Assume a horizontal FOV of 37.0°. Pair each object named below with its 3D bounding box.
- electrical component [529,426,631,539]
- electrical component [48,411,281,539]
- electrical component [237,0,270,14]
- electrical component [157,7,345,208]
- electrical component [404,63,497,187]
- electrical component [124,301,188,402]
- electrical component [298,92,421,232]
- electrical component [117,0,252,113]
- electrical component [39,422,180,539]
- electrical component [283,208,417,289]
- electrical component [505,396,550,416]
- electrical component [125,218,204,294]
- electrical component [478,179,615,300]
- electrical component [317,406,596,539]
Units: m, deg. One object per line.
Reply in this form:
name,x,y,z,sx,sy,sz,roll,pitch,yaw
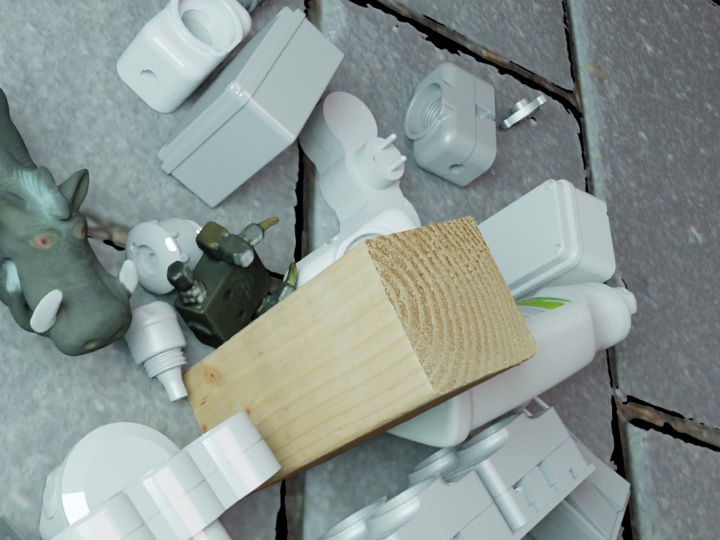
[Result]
electrical component,0.162,0.174,0.817,0.096,0.061,0.061,44,46,-11
electrical component,-0.091,0.137,0.561,0.138,0.052,0.073,-31,87,-46
electrical component,-0.099,-0.219,0.846,0.048,0.048,0.062,44,52,-10
electrical component,-0.076,-0.114,0.757,0.056,0.109,0.108,41,46,-17
electrical component,0.078,-0.128,0.931,0.059,0.054,0.095,22,53,-29
electrical component,-0.124,0.052,0.672,0.035,0.035,0.061,-16,79,-44
electrical component,0.009,-0.077,0.830,0.052,0.074,0.138,-12,74,-43
electrical component,-0.124,-0.166,0.782,0.054,0.059,0.095,44,46,-11
electrical component,-0.137,0.130,0.604,0.080,0.051,0.080,20,54,-30
electrical component,0.000,0.000,0.760,0.095,0.059,0.053,-36,99,-18
electrical component,0.114,0.089,0.834,0.079,0.044,0.077,41,45,4
electrical component,-0.120,-0.014,0.709,0.062,0.048,0.048,-27,84,-53
electrical component,0.144,-0.014,0.876,0.057,0.113,0.078,20,54,-32
electrical component,0.056,0.160,0.706,0.186,0.105,0.060,-26,84,-45
